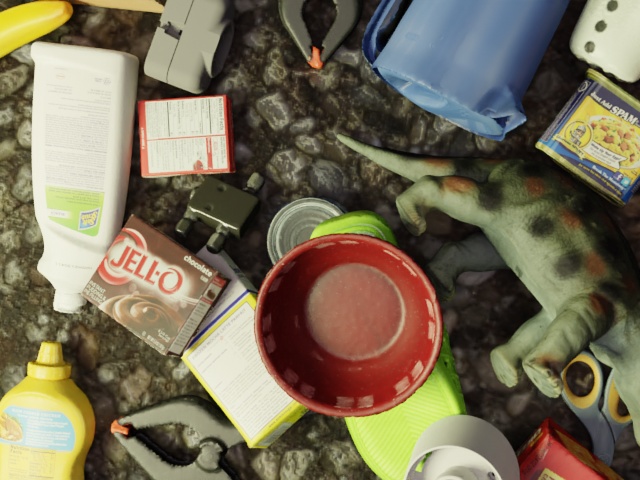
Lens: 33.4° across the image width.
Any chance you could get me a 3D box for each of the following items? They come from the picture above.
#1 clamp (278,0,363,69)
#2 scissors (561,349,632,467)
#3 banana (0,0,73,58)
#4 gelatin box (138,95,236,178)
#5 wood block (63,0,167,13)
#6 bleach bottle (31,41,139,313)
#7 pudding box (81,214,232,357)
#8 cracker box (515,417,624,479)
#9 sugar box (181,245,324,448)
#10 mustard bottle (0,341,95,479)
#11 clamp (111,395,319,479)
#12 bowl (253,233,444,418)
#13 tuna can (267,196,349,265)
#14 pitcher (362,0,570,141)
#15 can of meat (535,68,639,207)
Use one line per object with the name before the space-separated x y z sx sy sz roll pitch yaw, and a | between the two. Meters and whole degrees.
clamp | -0.007 -0.250 0.997 0.120 0.039 0.171 14 93 8
scissors | 0.246 0.189 0.991 0.096 0.016 0.202 22 94 6
banana | -0.325 -0.178 1.029 0.198 0.037 0.070 -36 53 2
gelatin box | -0.127 -0.099 1.021 0.089 0.030 0.073 -3 90 5
wood block | -0.242 -0.272 0.999 0.206 0.090 0.090 7 93 6
bleach bottle | -0.235 -0.057 1.020 0.102 0.068 0.251 8 95 6
pudding box | -0.151 0.042 0.982 0.114 0.039 0.090 32 89 22
cracker box | 0.235 0.292 0.958 0.214 0.072 0.164 40 103 6
sugar box | -0.077 0.098 0.994 0.093 0.048 0.176 -42 69 6
mustard bottle | -0.267 0.194 1.032 0.096 0.058 0.191 6 93 12
clamp | -0.094 0.195 1.022 0.210 0.036 0.164 21 92 6
bowl | 0.026 0.069 0.922 0.162 0.055 0.162 2 100 8
tuna can | -0.007 0.001 1.007 0.086 0.033 0.086 0 92 8
pitcher | 0.150 -0.224 0.944 0.149 0.145 0.243 28 91 -7
can of meat | 0.258 -0.090 0.962 0.102 0.057 0.084 36 97 5
